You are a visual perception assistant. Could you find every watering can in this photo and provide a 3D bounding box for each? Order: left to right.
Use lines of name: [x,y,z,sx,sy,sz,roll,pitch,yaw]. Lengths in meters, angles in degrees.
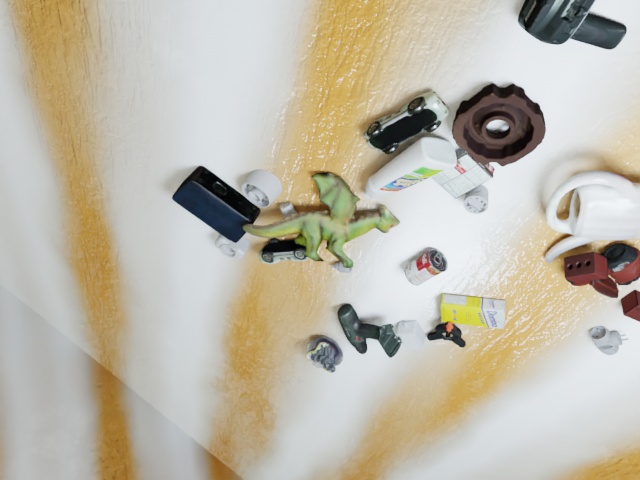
watering can: [0.607,-0.039,1.117,0.224,0.106,0.340,3,150,18]

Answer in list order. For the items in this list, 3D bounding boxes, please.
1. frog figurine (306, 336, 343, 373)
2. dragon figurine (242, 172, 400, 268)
frog figurine: [0.016,0.408,1.867,0.137,0.123,0.158,9,174,3]
dragon figurine: [0.004,-0.068,1.357,0.410,0.124,0.238,15,114,2]
